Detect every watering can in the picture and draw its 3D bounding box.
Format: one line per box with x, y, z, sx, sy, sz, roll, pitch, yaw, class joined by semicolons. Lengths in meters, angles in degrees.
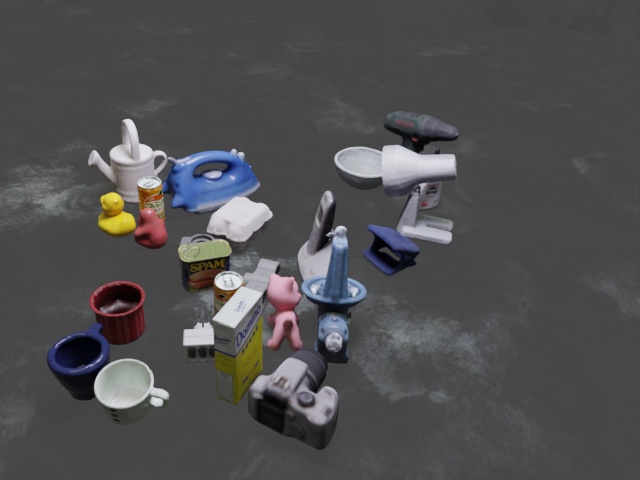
-0.457;-0.192;1.372;0.100;0.194;0.173;30;42;29;watering can

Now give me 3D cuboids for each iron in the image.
-0.260;-0.163;1.409;0.259;0.141;0.118;-19;43;-31;iron

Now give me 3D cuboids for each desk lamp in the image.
0.234;-0.116;1.362;0.203;0.214;0.118;11;36;7;desk lamp

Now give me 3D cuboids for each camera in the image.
-0.026;0.238;0.926;0.143;0.101;0.137;20;38;18;camera

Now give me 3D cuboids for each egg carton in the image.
-0.183;-0.040;1.313;0.107;0.069;0.150;20;38;17;egg carton

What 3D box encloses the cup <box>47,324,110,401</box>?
-0.378;0.201;0.925;0.091;0.095;0.118;8;36;1;cup

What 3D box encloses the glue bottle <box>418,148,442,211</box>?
0.282;-0.156;1.461;0.078;0.173;0.037;-14;40;-26;glue bottle

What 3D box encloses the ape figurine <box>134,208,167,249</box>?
-0.370;-0.030;1.250;0.078;0.092;0.076;-25;46;-36;ape figurine

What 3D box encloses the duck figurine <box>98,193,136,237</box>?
-0.459;-0.062;1.285;0.078;0.086;0.104;-26;47;-37;duck figurine

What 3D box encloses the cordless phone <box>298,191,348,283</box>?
0.011;0.004;1.184;0.094;0.185;0.147;-5;37;-15;cordless phone

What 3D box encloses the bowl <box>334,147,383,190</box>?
0.118;-0.184;1.558;0.167;0.075;0.167;4;36;-3;bowl

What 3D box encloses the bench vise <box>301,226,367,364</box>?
0.039;0.100;1.026;0.122;0.220;0.207;-6;38;-17;bench vise

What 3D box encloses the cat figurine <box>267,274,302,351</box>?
-0.065;0.124;1.064;0.067;0.118;0.127;-1;36;-10;cat figurine

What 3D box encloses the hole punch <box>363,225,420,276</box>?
0.161;0.010;1.282;0.101;0.091;0.108;-20;43;-32;hole punch

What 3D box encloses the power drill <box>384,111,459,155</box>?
0.264;-0.247;1.553;0.076;0.208;0.228;-25;46;-36;power drill
